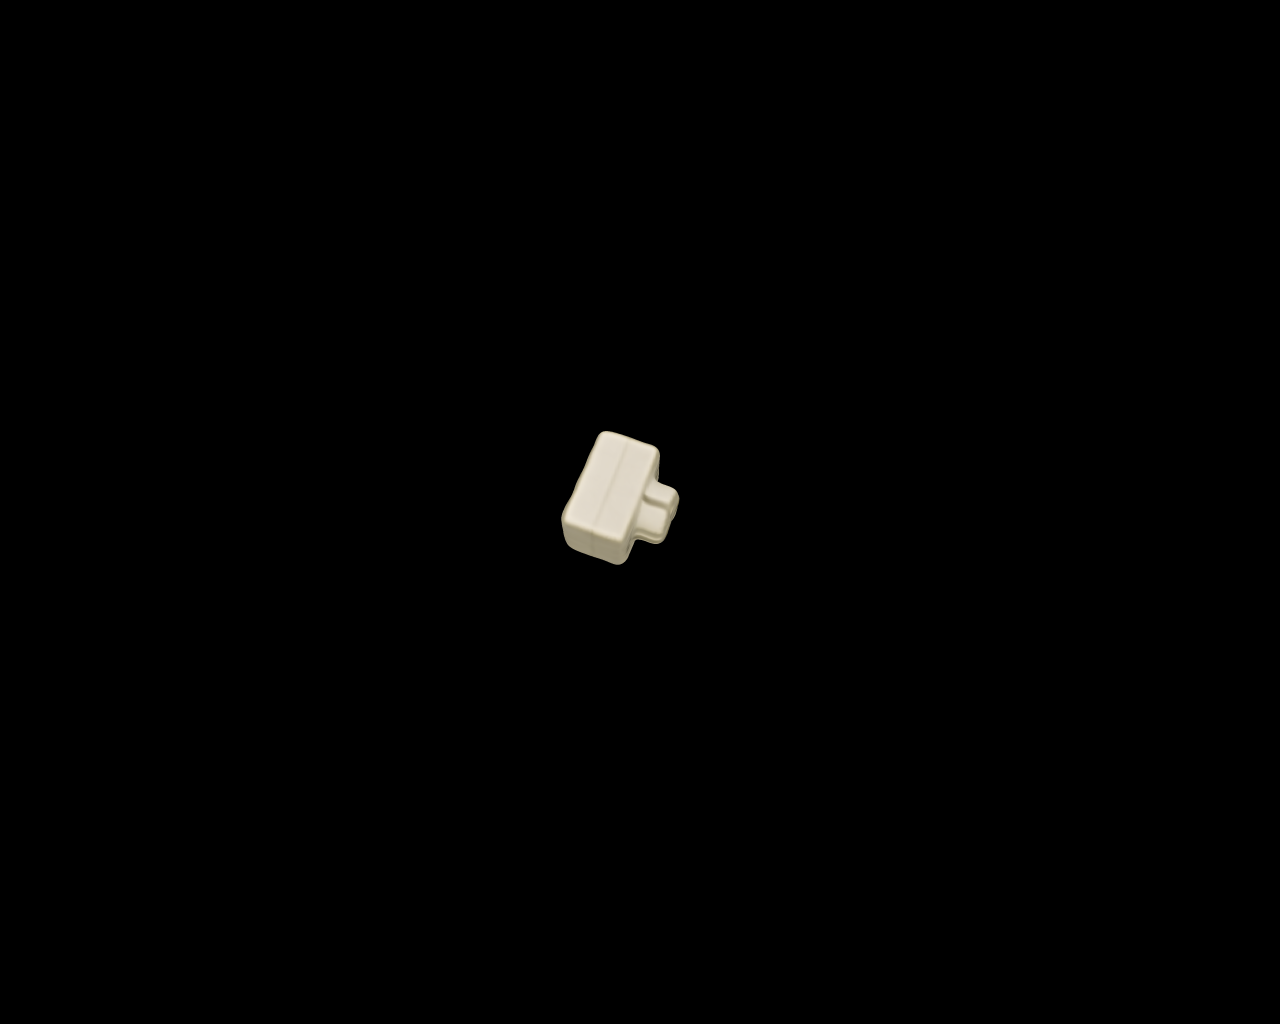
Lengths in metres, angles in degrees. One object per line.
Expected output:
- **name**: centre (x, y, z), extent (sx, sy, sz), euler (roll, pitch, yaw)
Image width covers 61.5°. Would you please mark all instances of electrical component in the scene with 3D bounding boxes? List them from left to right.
- **electrical component**: centre (0.001, -0.003, 0.650), extent (0.077, 0.066, 0.047), euler (19, -19, 7)
